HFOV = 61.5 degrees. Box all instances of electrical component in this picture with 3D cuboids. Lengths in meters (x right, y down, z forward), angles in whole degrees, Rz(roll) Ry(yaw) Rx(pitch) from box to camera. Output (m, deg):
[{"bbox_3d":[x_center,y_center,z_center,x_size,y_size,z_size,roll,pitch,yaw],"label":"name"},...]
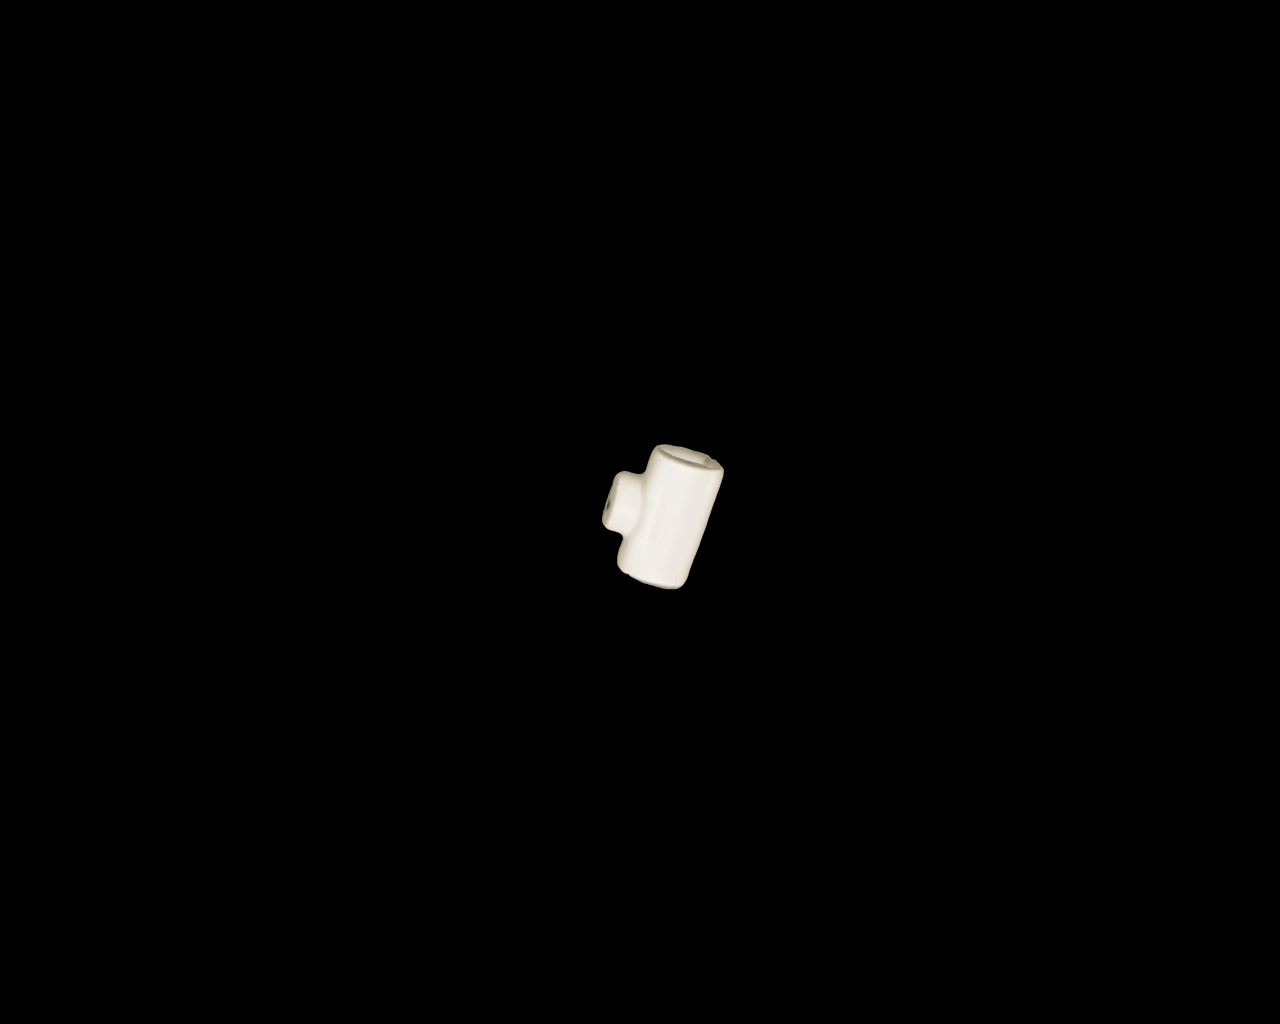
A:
[{"bbox_3d":[0.001,-0.003,0.650,0.079,0.077,0.043,17,16,-5],"label":"electrical component"}]
